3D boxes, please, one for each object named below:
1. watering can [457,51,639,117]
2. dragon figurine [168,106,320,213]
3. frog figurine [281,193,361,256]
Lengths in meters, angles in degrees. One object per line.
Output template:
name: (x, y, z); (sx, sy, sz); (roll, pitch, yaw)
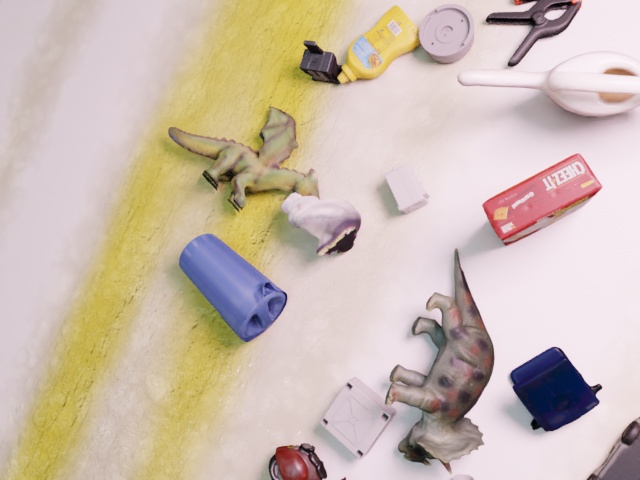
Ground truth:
watering can: (0.425, -0.268, 0.876); (0.348, 0.227, 0.103); (12, 108, 23)
dragon figurine: (-0.158, -0.205, 1.185); (0.244, 0.120, 0.414); (-42, 71, -6)
frog figurine: (0.003, -0.054, 1.065); (0.161, 0.139, 0.120); (51, 140, 21)
